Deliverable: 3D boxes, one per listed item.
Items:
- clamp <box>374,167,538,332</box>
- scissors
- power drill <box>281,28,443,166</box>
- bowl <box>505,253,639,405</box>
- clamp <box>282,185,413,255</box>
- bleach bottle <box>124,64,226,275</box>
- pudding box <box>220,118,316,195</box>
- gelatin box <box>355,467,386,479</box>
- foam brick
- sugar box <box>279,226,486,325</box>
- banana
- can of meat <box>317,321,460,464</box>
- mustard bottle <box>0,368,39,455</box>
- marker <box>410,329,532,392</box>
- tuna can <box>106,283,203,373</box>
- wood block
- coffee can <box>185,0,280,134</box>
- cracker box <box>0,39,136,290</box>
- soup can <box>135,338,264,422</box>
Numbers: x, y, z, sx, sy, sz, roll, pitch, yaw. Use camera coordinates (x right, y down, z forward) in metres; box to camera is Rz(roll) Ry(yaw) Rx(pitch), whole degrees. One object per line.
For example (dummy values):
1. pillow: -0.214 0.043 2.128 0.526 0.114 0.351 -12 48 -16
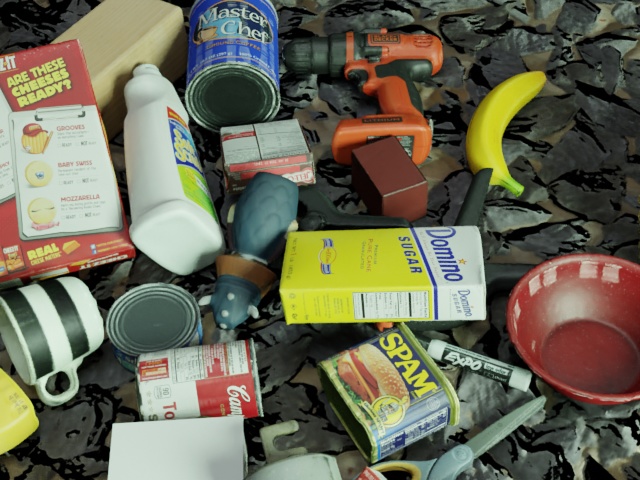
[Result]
1. clamp: 0.134 0.019 1.016 0.209 0.036 0.165 -24 56 -15
2. scissors: 0.117 0.197 0.873 0.201 0.016 0.096 -17 51 -12
3. power drill: 0.048 -0.163 1.172 0.184 0.057 0.187 -2 48 1
4. bowl: 0.242 0.088 0.938 0.162 0.055 0.162 -1 48 1
5. clamp: -0.007 0.001 1.041 0.172 0.039 0.120 21 55 29
6. bleach bottle: -0.161 -0.089 1.077 0.068 0.102 0.251 -28 53 13
7. pudding box: -0.056 -0.087 1.099 0.090 0.039 0.113 -7 27 -5
8. gelatin box: 0.046 0.231 0.817 0.089 0.030 0.073 40 89 32
9. foam brick: 0.070 -0.058 1.080 0.051 0.053 0.078 -18 50 -14
10. sugar box: 0.056 0.030 0.947 0.176 0.048 0.093 -4 35 7
11. banana: 0.195 -0.121 1.145 0.069 0.037 0.197 20 51 0
12. can of meat: 0.056 0.130 0.911 0.083 0.057 0.102 -24 52 -15
13. mustard bottle: -0.337 0.178 0.884 0.096 0.058 0.191 36 58 25
14. marker: 0.128 0.106 0.952 0.121 0.020 0.020 18 51 18
15. tuna can: -0.151 0.082 0.978 0.086 0.034 0.086 -1 48 1
16. wood block: -0.244 -0.181 1.182 0.091 0.090 0.205 25 54 23
17. coffee can: -0.096 -0.200 1.183 0.103 0.103 0.140 -3 48 0
18. cracker box: -0.283 -0.068 1.030 0.164 0.072 0.214 -15 83 -10
19. soup can: -0.103 0.125 0.915 0.102 0.068 0.068 -8 48 -4
